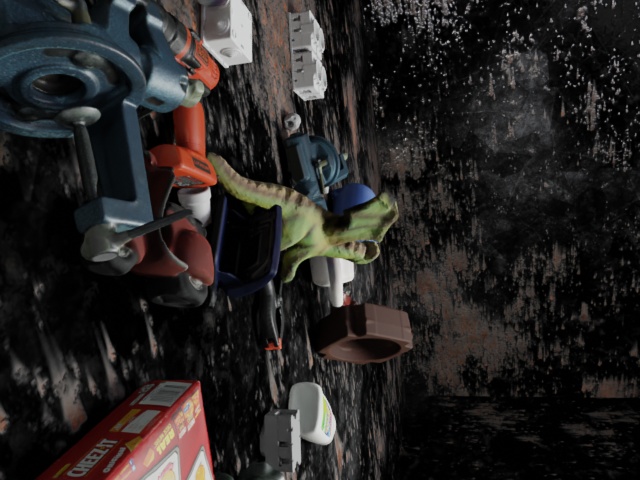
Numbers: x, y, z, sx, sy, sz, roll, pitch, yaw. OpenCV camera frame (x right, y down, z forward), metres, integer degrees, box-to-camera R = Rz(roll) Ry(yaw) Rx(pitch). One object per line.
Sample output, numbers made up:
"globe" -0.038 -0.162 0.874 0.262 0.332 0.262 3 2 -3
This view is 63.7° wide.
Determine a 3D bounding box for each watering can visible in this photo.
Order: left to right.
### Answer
"watering can" 0.025 0.045 1.272 0.347 0.104 0.224 166 -83 -89

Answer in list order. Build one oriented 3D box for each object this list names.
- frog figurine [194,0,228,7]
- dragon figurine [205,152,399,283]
"frog figurine" -0.162 -0.390 0.665 0.158 0.121 0.141 39 46 -21
"dragon figurine" 0.003 -0.042 0.832 0.403 0.242 0.125 59 20 -61
